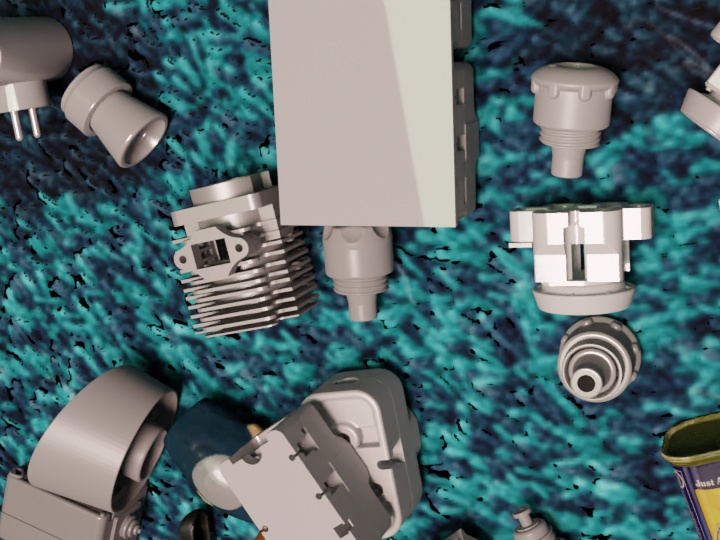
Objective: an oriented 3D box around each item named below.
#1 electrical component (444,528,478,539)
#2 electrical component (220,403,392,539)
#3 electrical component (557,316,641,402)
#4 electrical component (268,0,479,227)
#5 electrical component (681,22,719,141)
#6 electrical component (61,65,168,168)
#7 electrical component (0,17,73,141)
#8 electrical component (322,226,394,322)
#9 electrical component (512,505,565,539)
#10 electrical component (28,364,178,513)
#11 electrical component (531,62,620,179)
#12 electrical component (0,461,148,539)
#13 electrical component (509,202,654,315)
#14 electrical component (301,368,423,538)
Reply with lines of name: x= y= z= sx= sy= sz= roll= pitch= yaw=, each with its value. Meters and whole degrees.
electrical component: x=0.041 y=0.227 z=0.683 sx=0.079 sy=0.063 sz=0.121 roll=33 pitch=118 yaw=-33
electrical component: x=-0.029 y=0.131 z=0.630 sx=0.050 sy=0.056 sz=0.089 roll=-35 pitch=89 yaw=23
electrical component: x=0.134 y=0.056 z=0.616 sx=0.048 sy=0.062 sz=0.048 roll=5 pitch=104 yaw=19
electrical component: x=0.009 y=-0.122 z=0.621 sx=0.105 sy=0.060 sz=0.186 roll=2 pitch=102 yaw=20
electrical component: x=0.203 y=-0.094 z=0.566 sx=0.066 sy=0.048 sz=0.055 roll=38 pitch=105 yaw=9
electrical component: x=-0.160 y=-0.100 z=0.698 sx=0.055 sy=0.045 sz=0.045 roll=41 pitch=112 yaw=8
electrical component: x=-0.223 y=-0.124 z=0.699 sx=0.043 sy=0.077 sz=0.079 roll=-5 pitch=101 yaw=21
electrical component: x=0.000 y=0.000 z=0.663 sx=0.043 sy=0.043 sz=0.062 roll=0 pitch=103 yaw=20
electrical component: x=0.116 y=0.183 z=0.664 sx=0.040 sy=0.040 sz=0.078 roll=-24 pitch=93 yaw=23
electrical component: x=-0.167 y=0.112 z=0.722 sx=0.064 sy=0.099 sz=0.099 roll=23 pitch=109 yaw=8
electrical component: x=0.118 y=-0.083 z=0.601 sx=0.048 sy=0.048 sz=0.062 roll=8 pitch=112 yaw=18
electrical component: x=-0.199 y=0.176 z=0.767 sx=0.096 sy=0.062 sz=0.061 roll=20 pitch=108 yaw=15
electrical component: x=0.126 y=-0.007 z=0.608 sx=0.078 sy=0.058 sz=0.057 roll=-1 pitch=99 yaw=20
electrical component: x=0.004 y=0.113 z=0.679 sx=0.054 sy=0.059 sz=0.095 roll=-8 pitch=99 yaw=22
